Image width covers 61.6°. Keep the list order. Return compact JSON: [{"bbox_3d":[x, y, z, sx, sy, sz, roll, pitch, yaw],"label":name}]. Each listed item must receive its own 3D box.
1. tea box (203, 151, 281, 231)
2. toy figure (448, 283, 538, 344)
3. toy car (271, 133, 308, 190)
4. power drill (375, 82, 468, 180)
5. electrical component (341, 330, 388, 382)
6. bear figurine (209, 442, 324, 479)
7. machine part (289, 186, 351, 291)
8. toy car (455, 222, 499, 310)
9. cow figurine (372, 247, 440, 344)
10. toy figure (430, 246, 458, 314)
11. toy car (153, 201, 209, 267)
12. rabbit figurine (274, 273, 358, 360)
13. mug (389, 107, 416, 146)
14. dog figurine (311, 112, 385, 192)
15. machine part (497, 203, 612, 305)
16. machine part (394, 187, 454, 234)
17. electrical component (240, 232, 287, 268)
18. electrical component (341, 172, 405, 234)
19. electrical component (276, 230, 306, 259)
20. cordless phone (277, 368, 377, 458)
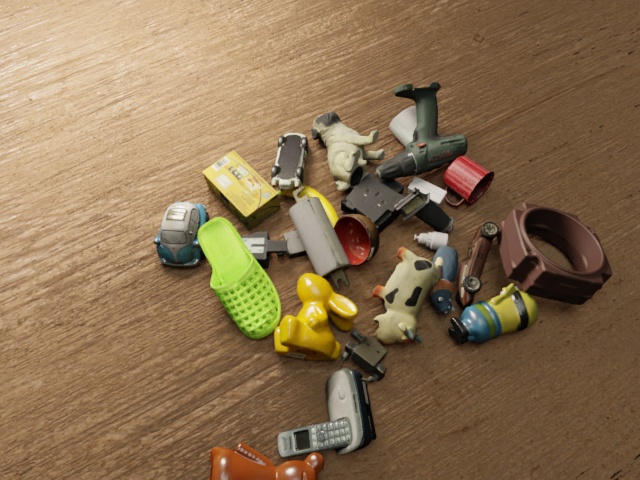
[{"bbox_3d":[-0.183,-0.116,1.254,0.098,0.068,0.170,-37,68,-16],"label":"tea box"},{"bbox_3d":[0.354,0.160,1.088,0.180,0.082,0.089,-22,70,-15],"label":"toy figure"},{"bbox_3d":[-0.070,-0.187,1.282,0.074,0.056,0.202,3,47,3],"label":"toy car"},{"bbox_3d":[0.223,-0.254,1.242,0.232,0.086,0.207,-10,87,-13],"label":"power drill"},{"bbox_3d":[0.090,0.235,1.074,0.102,0.045,0.078,31,38,13],"label":"electrical component"},{"bbox_3d":[-0.099,0.425,0.948,0.196,0.132,0.120,9,62,-15],"label":"bear figurine"},{"bbox_3d":[-0.002,-0.004,1.164,0.079,0.079,0.243,-23,77,-11],"label":"machine part"},{"bbox_3d":[0.329,0.052,1.142,0.053,0.089,0.202,22,65,10],"label":"toy car"},{"bbox_3d":[0.176,0.126,1.095,0.127,0.085,0.195,30,86,35],"label":"cow figurine"},{"bbox_3d":[0.263,0.088,1.140,0.064,0.058,0.154,24,59,-12],"label":"toy figure"},{"bbox_3d":[-0.304,-0.026,1.189,0.109,0.102,0.161,5,64,3],"label":"toy car"},{"bbox_3d":[-0.007,0.147,1.079,0.162,0.121,0.173,4,59,-2],"label":"rabbit figurine"},{"bbox_3d":[0.243,-0.267,1.329,0.109,0.080,0.107,-28,78,-21],"label":"mug"},{"bbox_3d":[0.036,-0.214,1.299,0.191,0.121,0.172,26,61,30],"label":"dog figurine"},{"bbox_3d":[0.483,0.024,1.116,0.201,0.087,0.201,12,45,-8],"label":"machine part"},{"bbox_3d":[0.237,-0.059,1.198,0.139,0.084,0.039,30,33,-21],"label":"machine part"},{"bbox_3d":[-0.130,0.021,1.188,0.119,0.047,0.075,-3,62,1],"label":"electrical component"},{"bbox_3d":[0.130,-0.089,1.241,0.115,0.058,0.134,38,69,17],"label":"electrical component"},{"bbox_3d":[-0.057,0.007,1.211,0.094,0.021,0.063,-16,62,-7],"label":"electrical component"},{"bbox_3d":[0.005,0.330,1.009,0.184,0.088,0.146,-16,61,12],"label":"cordless phone"}]
